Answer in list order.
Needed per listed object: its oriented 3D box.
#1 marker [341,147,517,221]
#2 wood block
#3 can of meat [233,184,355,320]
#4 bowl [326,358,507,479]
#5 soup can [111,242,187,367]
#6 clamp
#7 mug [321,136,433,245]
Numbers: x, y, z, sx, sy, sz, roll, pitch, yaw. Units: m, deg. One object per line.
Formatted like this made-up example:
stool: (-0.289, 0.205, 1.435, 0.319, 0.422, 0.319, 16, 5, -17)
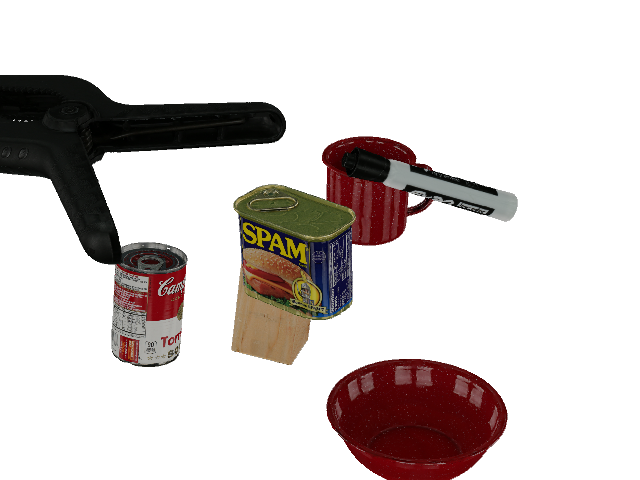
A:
marker: (0.069, -0.035, 0.673, 0.121, 0.020, 0.020, 15, -5, -21)
wood block: (-0.057, 0.050, 1.450, 0.090, 0.206, 0.090, 12, 22, 10)
can of meat: (-0.021, 0.011, 0.883, 0.102, 0.084, 0.057, 20, 36, 33)
bowl: (0.086, 0.172, 0.967, 0.162, 0.055, 0.162, 0, 27, 0)
soup can: (-0.165, 0.061, 1.021, 0.068, 0.102, 0.068, 6, 21, -3)
clamp: (-0.137, -0.065, 0.641, 0.210, 0.036, 0.164, 25, 42, 31)
mug: (0.059, -0.049, 1.071, 0.117, 0.081, 0.093, -5, 31, -9)
